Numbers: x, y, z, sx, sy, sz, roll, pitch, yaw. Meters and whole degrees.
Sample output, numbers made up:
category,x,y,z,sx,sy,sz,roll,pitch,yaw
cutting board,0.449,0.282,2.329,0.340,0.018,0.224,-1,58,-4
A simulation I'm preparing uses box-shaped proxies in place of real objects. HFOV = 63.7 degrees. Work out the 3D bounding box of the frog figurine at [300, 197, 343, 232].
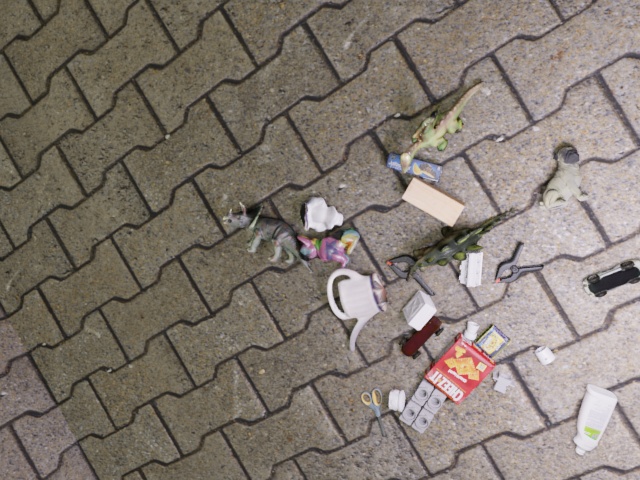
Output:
category,x,y,z,sx,sy,sz,roll,pitch,yaw
frog figurine,0.006,-0.101,2.011,0.160,0.122,0.138,-4,88,-20

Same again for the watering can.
category,x,y,z,sx,sy,sz,roll,pitch,yaw
watering can,0.157,0.261,1.999,0.223,0.105,0.344,-15,103,16

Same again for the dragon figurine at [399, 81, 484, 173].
category,x,y,z,sx,sy,sz,roll,pitch,yaw
dragon figurine,0.410,-0.402,1.777,0.123,0.244,0.405,41,108,11
